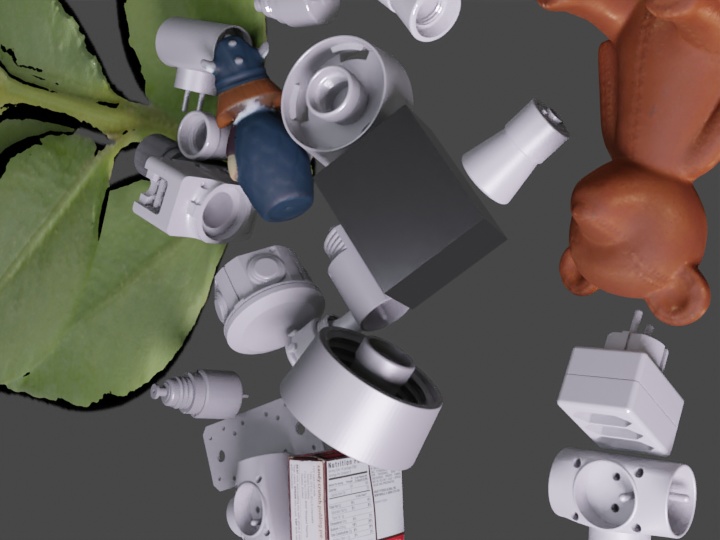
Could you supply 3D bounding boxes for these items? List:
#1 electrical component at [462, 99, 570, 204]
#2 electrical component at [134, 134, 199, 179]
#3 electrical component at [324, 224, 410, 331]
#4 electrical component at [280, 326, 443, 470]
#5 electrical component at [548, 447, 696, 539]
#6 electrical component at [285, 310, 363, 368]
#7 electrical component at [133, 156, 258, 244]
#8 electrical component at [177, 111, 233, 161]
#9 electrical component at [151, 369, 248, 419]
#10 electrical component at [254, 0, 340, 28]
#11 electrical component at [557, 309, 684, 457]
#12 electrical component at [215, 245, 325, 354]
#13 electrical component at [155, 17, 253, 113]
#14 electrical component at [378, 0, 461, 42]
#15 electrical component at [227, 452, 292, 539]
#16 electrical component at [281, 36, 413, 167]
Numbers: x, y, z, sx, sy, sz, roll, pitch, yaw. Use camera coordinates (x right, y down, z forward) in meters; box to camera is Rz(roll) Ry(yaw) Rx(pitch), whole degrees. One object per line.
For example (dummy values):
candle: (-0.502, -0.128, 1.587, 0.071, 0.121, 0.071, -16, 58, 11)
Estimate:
electrical component: (0.105, -0.080, 0.708, 0.065, 0.044, 0.044, -43, 62, 25)
electrical component: (-0.161, -0.090, 0.931, 0.078, 0.040, 0.040, 28, 106, 37)
electrical component: (0.000, 0.000, 0.790, 0.043, 0.043, 0.081, -46, 61, 28)
electrical component: (0.006, 0.081, 0.743, 0.108, 0.108, 0.060, 40, 107, 34)
electrical component: (0.157, 0.152, 0.651, 0.077, 0.044, 0.079, 2, 89, 40)
electrical component: (-0.022, 0.053, 0.806, 0.062, 0.048, 0.048, -40, 64, 23)
electrical component: (-0.126, -0.055, 0.867, 0.056, 0.089, 0.050, 30, 107, 37)
electrical component: (-0.122, -0.110, 0.895, 0.040, 0.046, 0.040, -2, 86, 40)
electrical component: (-0.133, 0.101, 0.878, 0.040, 0.078, 0.040, -14, 72, 53)
electrical component: (-0.052, -0.211, 0.845, 0.078, 0.040, 0.040, 7, 92, 40)
electrical component: (0.161, 0.062, 0.644, 0.047, 0.066, 0.076, 2, 60, 40)
electrical component: (-0.072, 0.024, 0.826, 0.080, 0.080, 0.051, -47, 55, 28)
electrical component: (-0.135, -0.170, 0.910, 0.077, 0.044, 0.079, 18, 100, 39)
electrical component: (0.036, -0.198, 0.772, 0.065, 0.044, 0.044, 47, 116, 36)
electrical component: (-0.080, 0.190, 0.849, 0.079, 0.044, 0.077, -28, 66, 46)
electrical component: (-0.009, -0.123, 0.805, 0.099, 0.064, 0.099, -7, 75, 28)
